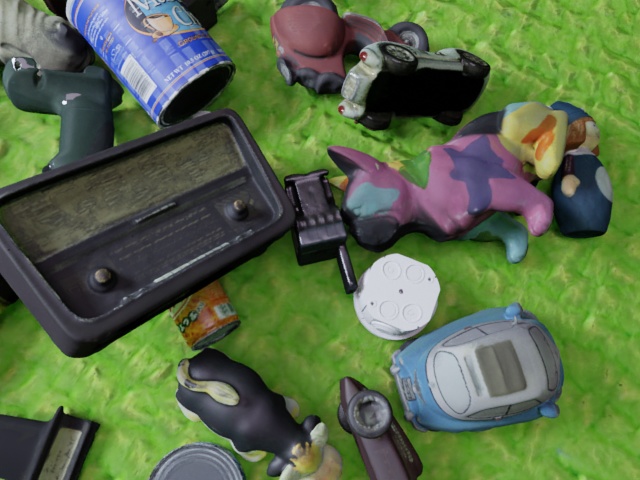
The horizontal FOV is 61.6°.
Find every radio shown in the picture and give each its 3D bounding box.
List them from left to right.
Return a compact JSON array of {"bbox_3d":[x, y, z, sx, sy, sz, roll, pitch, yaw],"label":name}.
[{"bbox_3d":[-0.140,-0.011,0.454,0.229,0.073,0.131,-32,88,-34],"label":"radio"}]

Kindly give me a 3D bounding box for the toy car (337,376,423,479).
[{"bbox_3d":[0.067,0.210,0.458,0.053,0.089,0.202,-20,73,-7],"label":"toy car"}]

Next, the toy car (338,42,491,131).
[{"bbox_3d":[0.099,-0.155,0.540,0.202,0.073,0.056,-12,50,-38],"label":"toy car"}]

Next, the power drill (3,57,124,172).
[{"bbox_3d":[-0.253,-0.071,0.506,0.232,0.086,0.207,-4,59,-29],"label":"power drill"}]

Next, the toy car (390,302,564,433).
[{"bbox_3d":[0.151,0.114,0.484,0.162,0.103,0.109,-11,73,-8],"label":"toy car"}]

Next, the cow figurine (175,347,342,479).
[{"bbox_3d":[-0.049,0.156,0.465,0.167,0.098,0.068,32,68,8],"label":"cow figurine"}]

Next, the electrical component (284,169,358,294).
[{"bbox_3d":[-0.001,-0.002,0.530,0.048,0.075,0.119,-12,76,-7],"label":"electrical component"}]

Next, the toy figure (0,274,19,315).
[{"bbox_3d":[-0.340,0.067,0.491,0.089,0.082,0.180,30,65,-14],"label":"toy figure"}]

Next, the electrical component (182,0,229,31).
[{"bbox_3d":[-0.141,-0.261,0.608,0.021,0.063,0.094,41,77,9],"label":"electrical component"}]

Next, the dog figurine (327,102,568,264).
[{"bbox_3d":[0.118,-0.068,0.539,0.219,0.108,0.191,15,73,5],"label":"dog figurine"}]

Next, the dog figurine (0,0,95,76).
[{"bbox_3d":[-0.360,-0.201,0.571,0.190,0.121,0.172,42,108,-7],"label":"dog figurine"}]

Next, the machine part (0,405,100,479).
[{"bbox_3d":[-0.272,0.177,0.467,0.139,0.039,0.084,19,79,-19],"label":"machine part"}]

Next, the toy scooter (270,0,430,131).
[{"bbox_3d":[0.027,-0.190,0.590,0.184,0.075,0.135,12,74,-3],"label":"toy scooter"}]

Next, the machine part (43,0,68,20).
[{"bbox_3d":[-0.255,-0.328,0.629,0.179,0.056,0.179,1,71,-4],"label":"machine part"}]

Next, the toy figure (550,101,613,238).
[{"bbox_3d":[0.274,-0.079,0.572,0.058,0.064,0.154,-3,76,14],"label":"toy figure"}]
